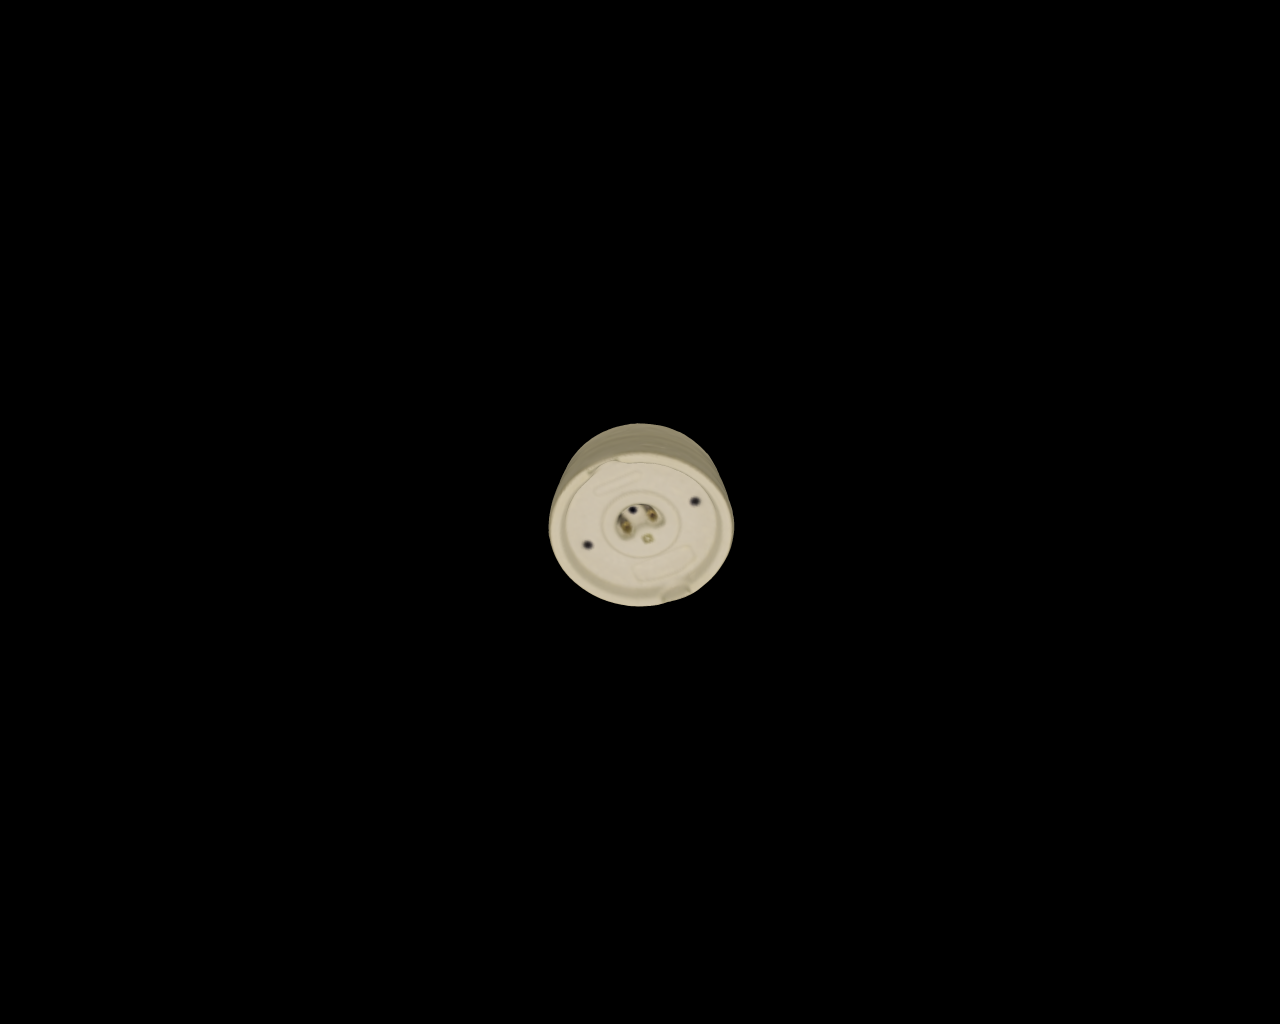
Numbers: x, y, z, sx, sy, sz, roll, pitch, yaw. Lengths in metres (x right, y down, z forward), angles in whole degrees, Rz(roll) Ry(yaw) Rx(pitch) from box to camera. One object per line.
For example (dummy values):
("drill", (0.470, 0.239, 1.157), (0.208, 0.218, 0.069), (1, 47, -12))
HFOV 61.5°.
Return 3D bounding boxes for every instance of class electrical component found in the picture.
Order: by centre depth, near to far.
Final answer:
("electrical component", (0.001, -0.003, 0.650), (0.108, 0.108, 0.060), (0, 31, 0))
